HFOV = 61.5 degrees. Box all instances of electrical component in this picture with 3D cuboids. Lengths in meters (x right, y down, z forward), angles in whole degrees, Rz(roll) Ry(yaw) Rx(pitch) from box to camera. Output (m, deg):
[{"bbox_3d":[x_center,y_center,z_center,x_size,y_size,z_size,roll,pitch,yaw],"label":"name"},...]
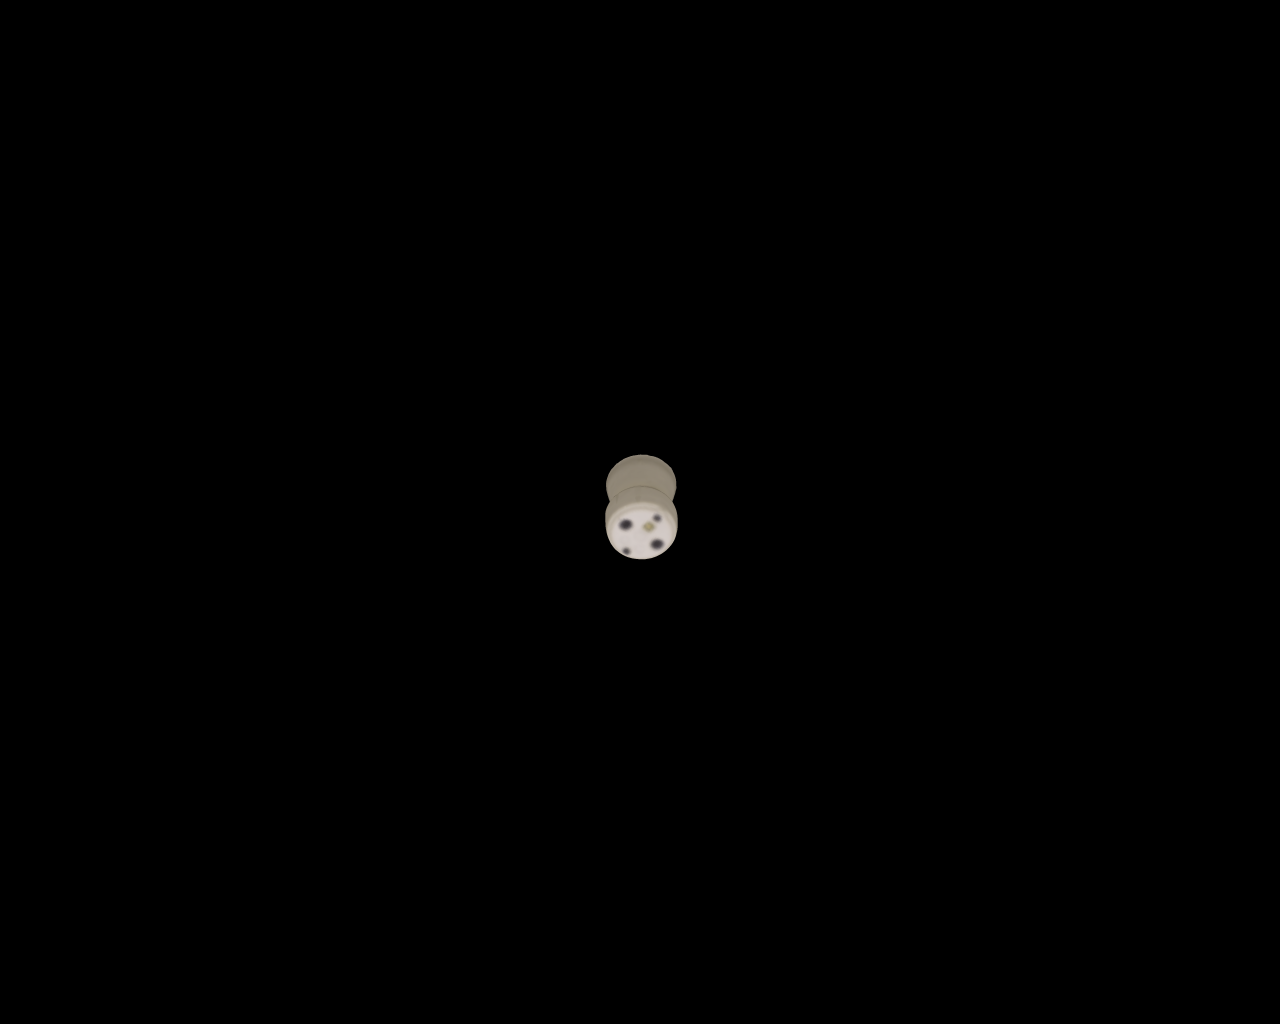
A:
[{"bbox_3d":[0.001,-0.003,0.650,0.045,0.044,0.055,0,35,0],"label":"electrical component"}]
